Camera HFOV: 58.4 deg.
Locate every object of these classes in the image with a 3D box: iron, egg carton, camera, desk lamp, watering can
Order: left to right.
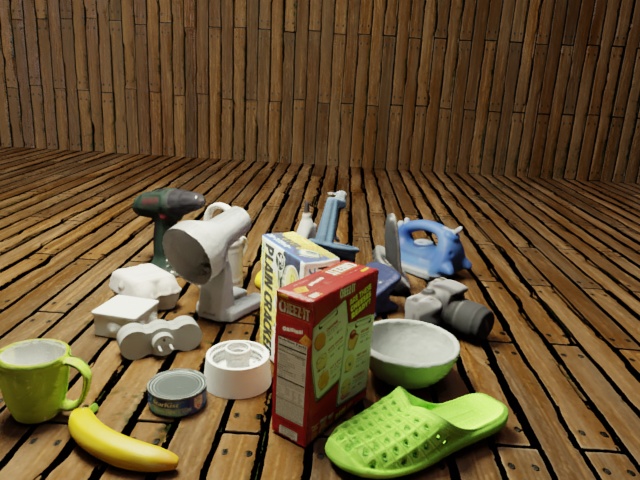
[{"bbox_3d":[-0.361,0.099,1.175,0.149,0.069,0.107,18,22,41],"label":"egg carton"},{"bbox_3d":[-0.200,0.048,1.122,0.117,0.213,0.204,13,19,29],"label":"desk lamp"},{"bbox_3d":[-0.222,0.015,1.262,0.100,0.194,0.173,6,17,11],"label":"watering can"},{"bbox_3d":[0.259,0.008,1.468,0.119,0.141,0.257,-13,23,-42],"label":"iron"},{"bbox_3d":[0.255,0.138,1.104,0.144,0.101,0.136,-12,23,-42],"label":"camera"}]

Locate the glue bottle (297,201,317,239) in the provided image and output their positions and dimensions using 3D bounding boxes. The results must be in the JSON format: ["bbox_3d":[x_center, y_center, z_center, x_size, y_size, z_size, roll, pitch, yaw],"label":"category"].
[{"bbox_3d":[-0.034,-0.012,1.426,0.037,0.173,0.078,15,21,35],"label":"glue bottle"}]

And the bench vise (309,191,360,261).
[{"bbox_3d":[0.023,0.006,1.294,0.121,0.220,0.208,7,17,14],"label":"bench vise"}]

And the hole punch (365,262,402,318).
[{"bbox_3d":[0.108,0.103,1.212,0.101,0.091,0.108,-9,21,-36],"label":"hole punch"}]

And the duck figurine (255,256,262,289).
[{"bbox_3d":[-0.108,0.067,1.301,0.078,0.086,0.104,-6,19,-28],"label":"duck figurine"}]

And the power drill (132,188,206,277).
[{"bbox_3d":[-0.350,-0.024,1.346,0.228,0.208,0.076,14,20,33],"label":"power drill"}]

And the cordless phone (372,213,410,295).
[{"bbox_3d":[0.167,0.021,1.332,0.094,0.185,0.147,3,17,-2],"label":"cordless phone"}]

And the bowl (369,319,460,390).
[{"bbox_3d":[0.142,0.195,0.936,0.167,0.075,0.167,3,17,-1],"label":"bowl"}]
